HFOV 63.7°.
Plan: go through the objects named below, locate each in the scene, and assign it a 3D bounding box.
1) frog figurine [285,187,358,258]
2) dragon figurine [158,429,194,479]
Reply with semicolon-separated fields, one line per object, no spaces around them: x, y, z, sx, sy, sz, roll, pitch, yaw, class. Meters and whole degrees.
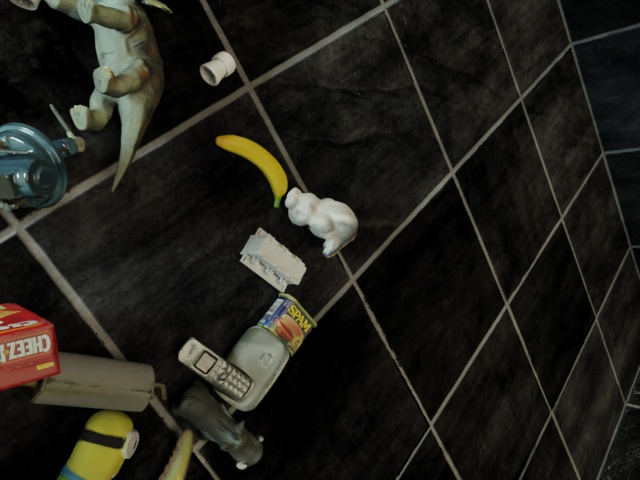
0.003;-0.055;1.092;0.158;0.121;0.140;57;23;-13;frog figurine
-0.329;0.514;0.794;0.242;0.121;0.416;11;72;-31;dragon figurine
